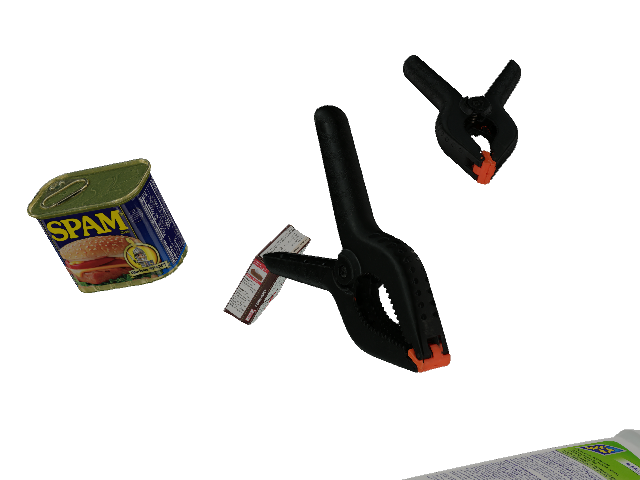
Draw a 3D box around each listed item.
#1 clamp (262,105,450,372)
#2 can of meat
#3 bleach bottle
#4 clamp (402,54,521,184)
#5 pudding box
[{"bbox_3d":[0.030,0.010,0.796,0.036,0.165,0.210,-10,41,-34],"label":"clamp"},{"bbox_3d":[-0.166,-0.009,0.846,0.102,0.084,0.057,-9,35,21],"label":"can of meat"},{"bbox_3d":[0.153,0.159,0.622,0.250,0.068,0.103,-8,20,-25],"label":"bleach bottle"},{"bbox_3d":[0.138,-0.126,1.038,0.120,0.039,0.171,4,44,4],"label":"clamp"},{"bbox_3d":[-0.062,0.040,1.277,0.039,0.090,0.113,33,27,3],"label":"pudding box"}]
